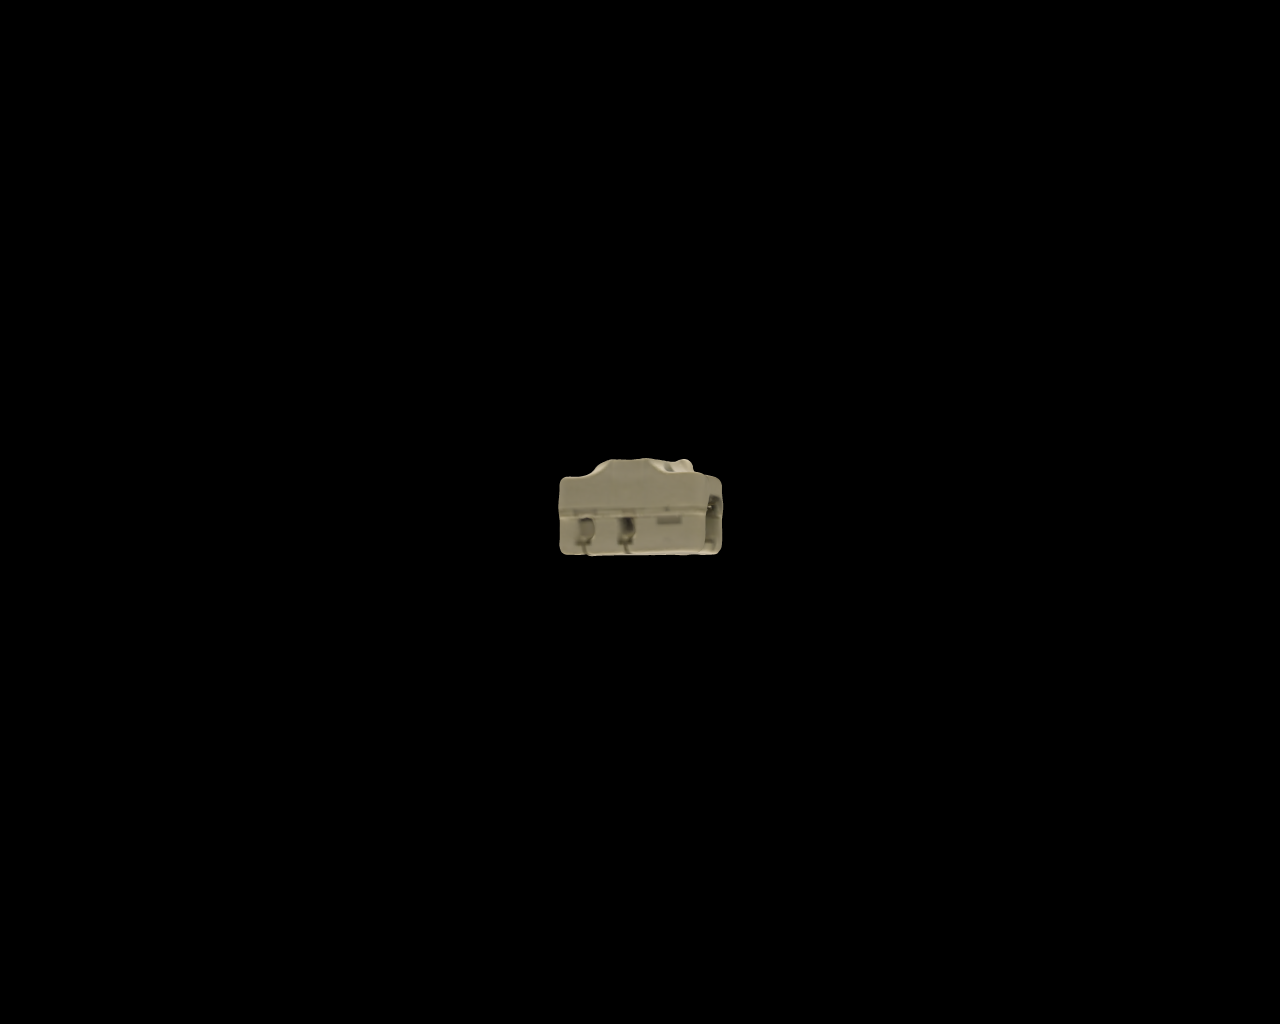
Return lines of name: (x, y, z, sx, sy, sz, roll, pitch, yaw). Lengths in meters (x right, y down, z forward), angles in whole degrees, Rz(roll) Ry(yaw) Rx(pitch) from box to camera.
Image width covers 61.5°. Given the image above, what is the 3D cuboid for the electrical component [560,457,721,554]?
electrical component: (0.001, -0.003, 0.650, 0.089, 0.055, 0.050, -1, -4, 20)
